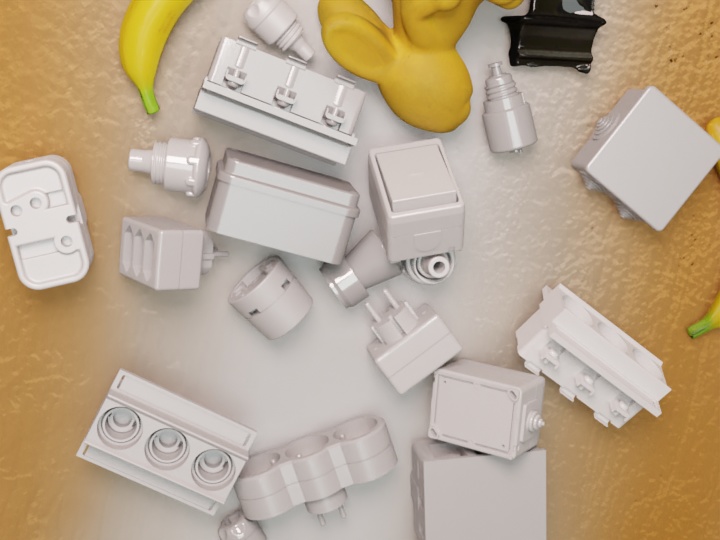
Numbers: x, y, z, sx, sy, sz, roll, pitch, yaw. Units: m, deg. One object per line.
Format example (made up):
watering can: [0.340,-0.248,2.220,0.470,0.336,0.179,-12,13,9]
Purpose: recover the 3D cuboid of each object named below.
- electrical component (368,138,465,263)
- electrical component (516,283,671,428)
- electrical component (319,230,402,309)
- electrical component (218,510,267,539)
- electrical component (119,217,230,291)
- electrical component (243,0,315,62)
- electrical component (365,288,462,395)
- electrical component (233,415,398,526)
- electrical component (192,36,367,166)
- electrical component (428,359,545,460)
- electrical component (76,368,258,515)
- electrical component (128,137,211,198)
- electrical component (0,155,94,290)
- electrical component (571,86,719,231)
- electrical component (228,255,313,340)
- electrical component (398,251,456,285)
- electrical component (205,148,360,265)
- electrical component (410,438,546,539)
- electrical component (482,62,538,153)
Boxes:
electrical component: [0.043,-0.063,0.859,0.062,0.096,0.061,-10,140,-6]
electrical component: [0.197,0.077,0.924,0.121,0.078,0.063,36,115,-14]
electrical component: [0.000,0.000,0.888,0.055,0.045,0.045,-35,104,-1]
electrical component: [-0.095,0.238,0.924,0.035,0.035,0.061,-29,106,-3]
electrical component: [-0.142,-0.014,0.856,0.077,0.066,0.047,-2,103,-38]
electrical component: [-0.061,-0.189,0.847,0.061,0.035,0.035,42,92,-16]
electrical component: [0.034,0.051,0.902,0.066,0.047,0.076,-37,104,-1]
electrical component: [-0.033,0.182,0.914,0.138,0.052,0.073,-19,103,-4]
electrical component: [-0.062,-0.132,0.836,0.121,0.079,0.063,20,90,-12]
electrical component: [0.114,0.116,0.903,0.096,0.061,0.061,11,102,32]
electrical component: [-0.157,0.137,0.878,0.121,0.063,0.078,27,96,-12]
electrical component: [-0.150,-0.083,0.849,0.062,0.048,0.048,6,100,-4]
electrical component: [-0.243,-0.039,0.833,0.054,0.059,0.095,-13,103,-7]
electrical component: [0.240,-0.095,0.906,0.100,0.048,0.099,37,93,-14]
electrical component: [-0.072,0.024,0.877,0.055,0.055,0.047,-41,108,0]
electrical component: [0.058,-0.008,0.887,0.048,0.062,0.048,-2,101,-9]
electrical component: [-0.062,-0.052,0.851,0.113,0.078,0.057,15,101,-12]
electrical component: [0.103,0.240,0.943,0.105,0.060,0.186,-4,101,-8]
electrical component: [0.120,-0.132,0.884,0.040,0.040,0.078,-16,103,-6]
